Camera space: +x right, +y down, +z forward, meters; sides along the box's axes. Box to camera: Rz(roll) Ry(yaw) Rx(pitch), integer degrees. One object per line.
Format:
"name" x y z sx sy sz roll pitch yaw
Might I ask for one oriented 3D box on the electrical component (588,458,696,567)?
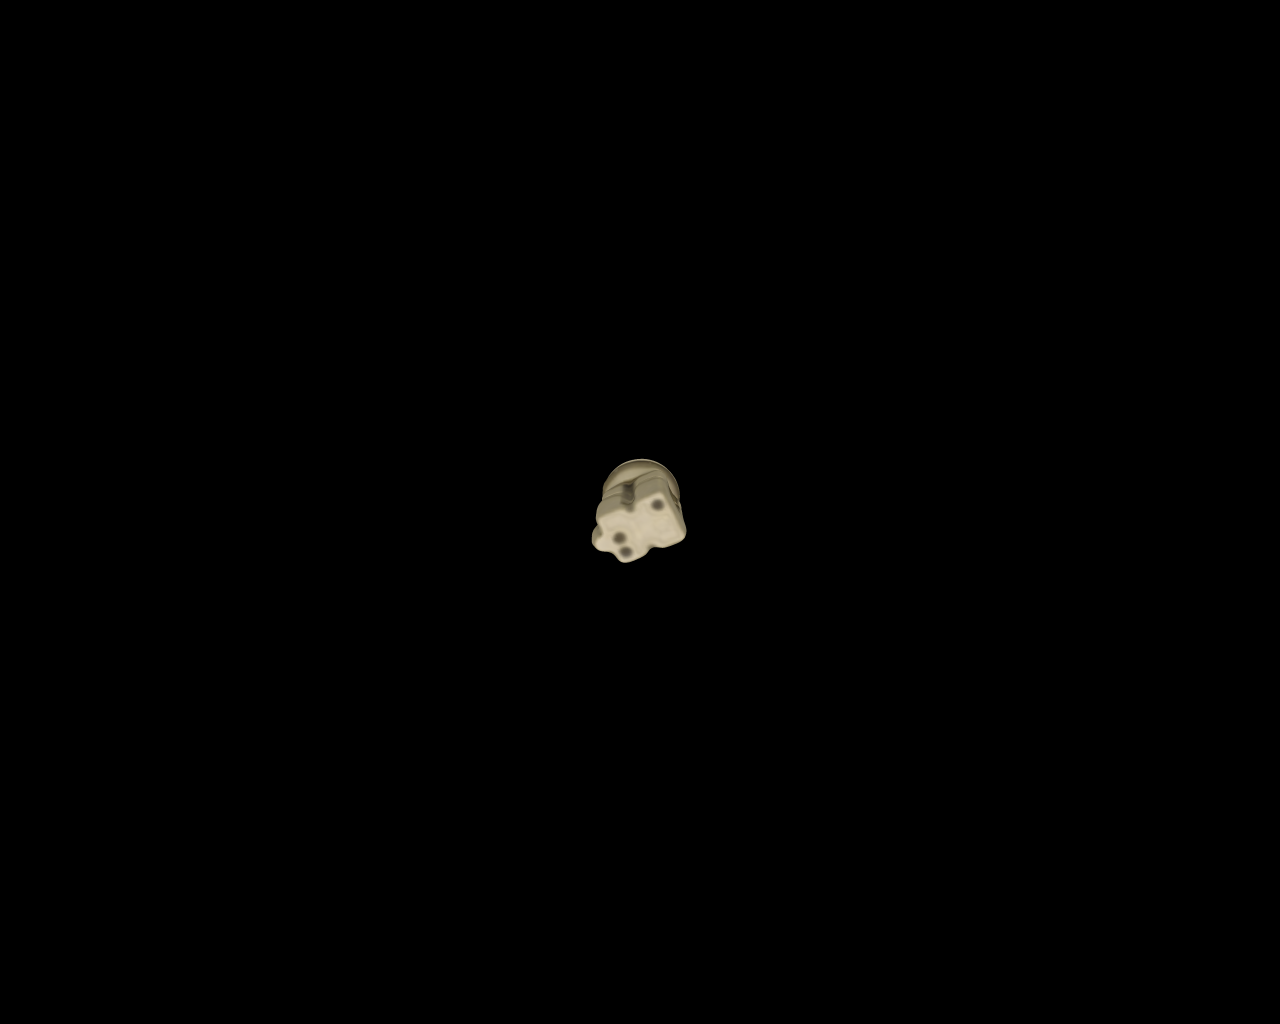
"electrical component" 0.001 -0.003 0.650 0.066 0.048 0.055 -22 25 10
